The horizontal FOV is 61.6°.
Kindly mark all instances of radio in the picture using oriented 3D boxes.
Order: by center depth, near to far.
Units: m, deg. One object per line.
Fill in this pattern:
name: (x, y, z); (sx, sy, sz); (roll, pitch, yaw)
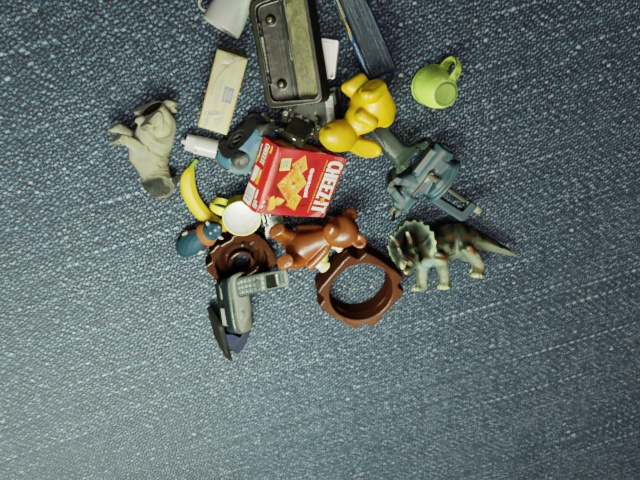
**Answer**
radio: (-0.063, -0.396, 1.129); (0.131, 0.073, 0.229); (-5, 102, 18)

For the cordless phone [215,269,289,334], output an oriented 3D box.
cordless phone: (-0.158, 0.146, 1.334); (0.184, 0.089, 0.146); (-9, 92, -29)

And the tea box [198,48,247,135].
tea box: (-0.212, -0.326, 1.169); (0.068, 0.098, 0.169); (14, 113, -14)

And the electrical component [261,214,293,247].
electrical component: (-0.107, -0.031, 1.350); (0.075, 0.048, 0.119); (-11, 114, -3)

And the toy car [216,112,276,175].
toy car: (-0.155, -0.210, 1.238); (0.161, 0.109, 0.102); (-47, 136, 1)

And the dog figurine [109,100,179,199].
dog figurine: (-0.357, -0.201, 1.216); (0.172, 0.121, 0.190); (-27, 130, 7)

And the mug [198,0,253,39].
mug: (-0.191, -0.491, 1.114); (0.110, 0.081, 0.107); (33, 97, 6)

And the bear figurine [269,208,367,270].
bear figurine: (-0.001, -0.004, 1.271); (0.196, 0.120, 0.132); (-23, 160, 24)

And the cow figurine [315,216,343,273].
cow figurine: (0.015, -0.006, 1.371); (0.098, 0.068, 0.167); (30, 106, -13)

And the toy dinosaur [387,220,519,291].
toy dinosaur: (0.336, 0.018, 1.396); (0.405, 0.131, 0.192); (-17, 97, -26)

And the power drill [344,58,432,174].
power drill: (0.158, -0.270, 1.245); (0.207, 0.086, 0.232); (37, 108, -11)

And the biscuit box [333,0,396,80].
biscuit box: (0.095, -0.441, 1.153); (0.063, 0.059, 0.202); (-24, 97, 2)

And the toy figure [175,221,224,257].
toy figure: (-0.289, -0.008, 1.304); (0.154, 0.058, 0.064); (-28, 135, 30)

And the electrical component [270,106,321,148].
electrical component: (-0.047, -0.248, 1.180); (0.102, 0.078, 0.045); (30, 140, 9)

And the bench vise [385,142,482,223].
bench vise: (0.289, -0.114, 1.332); (0.240, 0.129, 0.223); (31, 105, -12)

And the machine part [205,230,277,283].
machine part: (-0.200, 0.050, 1.358); (0.179, 0.056, 0.179); (-7, 120, -13)

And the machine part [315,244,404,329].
machine part: (0.102, 0.119, 1.430); (0.201, 0.087, 0.201); (33, 106, -22)

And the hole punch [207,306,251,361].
hole punch: (-0.234, 0.229, 1.410); (0.092, 0.142, 0.115); (-19, 127, -26)

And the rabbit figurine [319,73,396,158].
rabbit figurine: (0.073, -0.251, 1.160); (0.173, 0.122, 0.162); (-43, 138, -10)

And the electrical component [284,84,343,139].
electrical component: (-0.016, -0.290, 1.219); (0.134, 0.058, 0.114); (3, 111, 19)
